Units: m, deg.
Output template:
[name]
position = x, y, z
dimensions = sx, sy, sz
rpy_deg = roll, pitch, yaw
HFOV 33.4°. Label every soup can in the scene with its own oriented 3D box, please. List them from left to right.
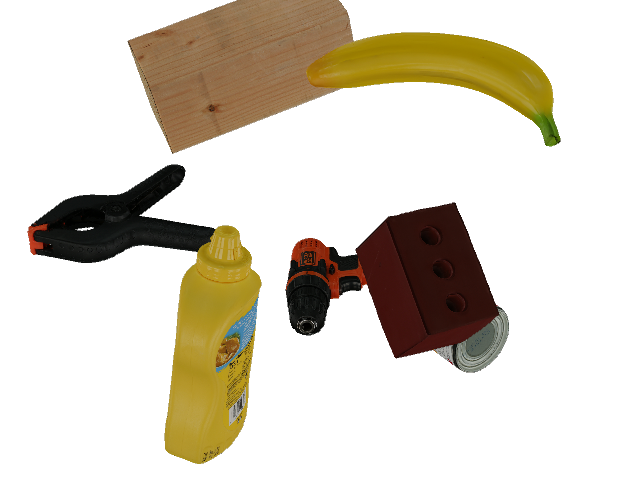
[soup can]
position = 0.115, 0.068, 0.981
dimensions = 0.068, 0.068, 0.102
rpy_deg = 0, 24, -39

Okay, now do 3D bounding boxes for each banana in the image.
[banana]
position = 0.090, -0.126, 0.798
dimensions = 0.198, 0.069, 0.037
rpy_deg = 15, -35, 16

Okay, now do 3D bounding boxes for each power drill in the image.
[power drill]
position = 0.053, 0.049, 1.239
dimensions = 0.187, 0.057, 0.184
rpy_deg = -2, 28, 1

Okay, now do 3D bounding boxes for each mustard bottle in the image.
[mustard bottle]
position = -0.081, 0.074, 0.832
dimensions = 0.058, 0.192, 0.096
rpy_deg = 18, 32, 14

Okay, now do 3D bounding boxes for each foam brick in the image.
[foam brick]
position = 0.065, 0.026, 0.658
dimensions = 0.052, 0.078, 0.051
rpy_deg = -12, -16, -27

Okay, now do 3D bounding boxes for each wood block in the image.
[wood block]
position = -0.075, -0.180, 1.075
dimensions = 0.206, 0.091, 0.090
rpy_deg = -22, 47, -8

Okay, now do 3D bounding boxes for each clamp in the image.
[clamp]
position = -0.186, -0.024, 0.995
dimensions = 0.171, 0.039, 0.120
rpy_deg = -5, 36, -16
